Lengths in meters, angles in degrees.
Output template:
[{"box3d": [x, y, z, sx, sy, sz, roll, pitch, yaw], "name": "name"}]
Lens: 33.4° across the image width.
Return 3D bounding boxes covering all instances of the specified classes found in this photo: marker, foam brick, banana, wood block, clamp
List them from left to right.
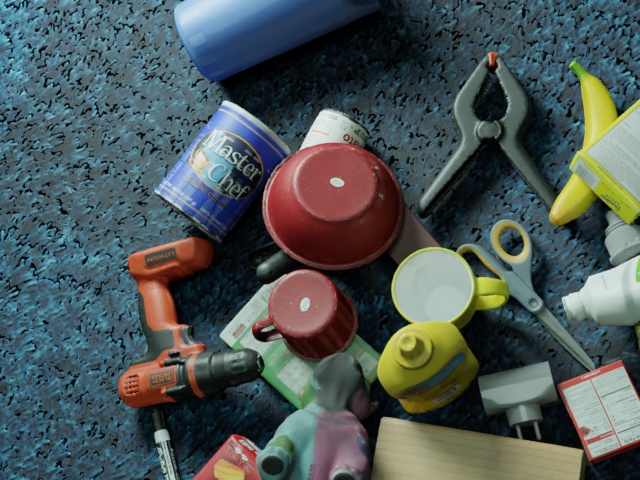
[{"box3d": [-0.177, 0.252, 1.234, 0.020, 0.020, 0.121, -21, 68, 8], "name": "marker"}, {"box3d": [-0.008, 0.002, 1.226, 0.171, 0.120, 0.039, -28, 108, 4], "name": "clamp"}, {"box3d": [0.101, 0.004, 1.220, 0.053, 0.051, 0.078, -37, 65, 2], "name": "foam brick"}, {"box3d": [0.163, 0.248, 1.100, 0.206, 0.090, 0.090, 6, 74, 18], "name": "wood block"}, {"box3d": [0.208, -0.116, 1.238, 0.165, 0.036, 0.210, 7, 76, 16], "name": "clamp"}, {"box3d": [0.300, -0.102, 1.199, 0.069, 0.037, 0.198, 11, 72, -2], "name": "banana"}]

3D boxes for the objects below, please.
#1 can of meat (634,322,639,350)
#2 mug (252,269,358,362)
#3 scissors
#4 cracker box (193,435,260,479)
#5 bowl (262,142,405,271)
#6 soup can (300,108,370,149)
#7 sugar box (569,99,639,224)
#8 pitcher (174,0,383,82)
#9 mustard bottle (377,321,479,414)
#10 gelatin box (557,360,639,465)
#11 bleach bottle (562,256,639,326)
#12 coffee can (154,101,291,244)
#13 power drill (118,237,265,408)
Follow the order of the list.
[{"box3d": [0.377, 0.125, 1.099, 0.084, 0.057, 0.102, -13, 69, 14], "name": "can of meat"}, {"box3d": [-0.021, 0.086, 1.196, 0.117, 0.081, 0.093, -18, 67, 7], "name": "mug"}, {"box3d": [0.243, 0.052, 1.180, 0.202, 0.016, 0.096, 34, 90, 23], "name": "scissors"}, {"box3d": [-0.100, 0.344, 1.153, 0.164, 0.072, 0.213, 40, 87, 24], "name": "cracker box"}, {"box3d": [0.016, -0.050, 1.181, 0.162, 0.055, 0.162, 1, 65, -2], "name": "bowl"}, {"box3d": [0.008, -0.097, 1.271, 0.069, 0.068, 0.102, 24, 79, 21], "name": "soup can"}, {"box3d": [0.367, -0.108, 1.161, 0.176, 0.048, 0.093, -38, 75, -17], "name": "sugar box"}, {"box3d": [-0.055, -0.301, 1.335, 0.243, 0.149, 0.145, -25, 83, 10], "name": "pitcher"}, {"box3d": [0.108, 0.127, 1.100, 0.096, 0.191, 0.058, -33, 67, 3], "name": "mustard bottle"}, {"box3d": [0.300, 0.180, 1.116, 0.073, 0.030, 0.089, -23, 68, 6], "name": "gelatin box"}, {"box3d": [0.377, 0.034, 1.110, 0.251, 0.102, 0.068, -18, 109, 13], "name": "bleach bottle"}, {"box3d": [-0.117, -0.081, 1.283, 0.103, 0.102, 0.140, 35, 85, 23], "name": "coffee can"}, {"box3d": [-0.156, 0.095, 1.252, 0.185, 0.057, 0.187, -14, 68, 19], "name": "power drill"}]
